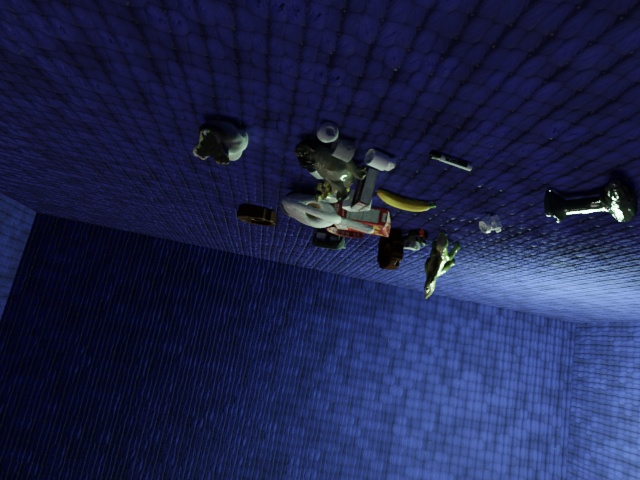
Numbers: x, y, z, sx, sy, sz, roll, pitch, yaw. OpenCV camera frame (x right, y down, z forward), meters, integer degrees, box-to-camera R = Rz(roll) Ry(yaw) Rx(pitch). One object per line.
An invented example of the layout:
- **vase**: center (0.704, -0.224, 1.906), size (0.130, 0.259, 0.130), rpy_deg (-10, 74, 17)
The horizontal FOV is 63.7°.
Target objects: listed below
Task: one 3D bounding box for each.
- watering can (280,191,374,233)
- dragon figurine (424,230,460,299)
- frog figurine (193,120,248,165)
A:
- **watering can**: center (0.005, -0.091, 1.801), size (0.346, 0.104, 0.226), rpy_deg (18, -176, -31)
- **dragon figurine**: center (0.461, 0.132, 2.108), size (0.123, 0.402, 0.246), rpy_deg (22, -149, 21)
- **frog figurine**: center (-0.250, -0.268, 1.380), size (0.137, 0.121, 0.162), rpy_deg (-4, -162, 26)
